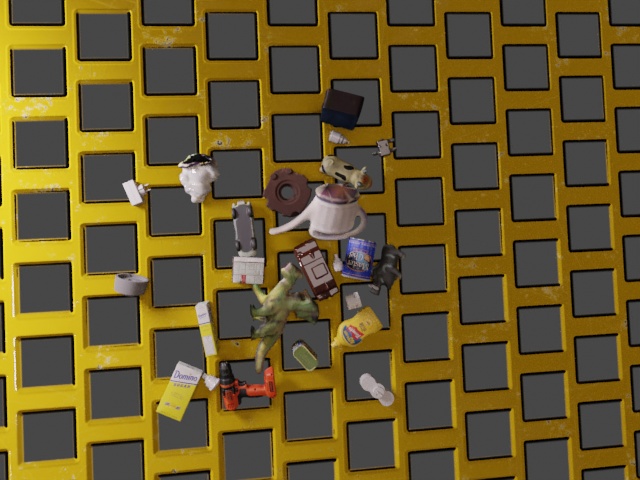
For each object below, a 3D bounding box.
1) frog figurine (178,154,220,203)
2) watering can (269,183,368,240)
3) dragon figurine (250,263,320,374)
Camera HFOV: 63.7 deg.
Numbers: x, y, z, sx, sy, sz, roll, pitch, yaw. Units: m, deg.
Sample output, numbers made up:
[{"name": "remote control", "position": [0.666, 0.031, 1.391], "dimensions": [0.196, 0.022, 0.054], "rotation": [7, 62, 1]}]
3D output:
[{"name": "frog figurine", "position": [-0.416, -0.215, 1.794], "dimensions": [0.138, 0.125, 0.156], "rotation": [-16, 127, -14]}, {"name": "watering can", "position": [0.005, -0.090, 1.787], "dimensions": [0.348, 0.106, 0.219], "rotation": [1, 126, -13]}, {"name": "dragon figurine", "position": [-0.121, 0.269, 1.789], "dimensions": [0.243, 0.124, 0.405], "rotation": [-4, 107, -6]}]
